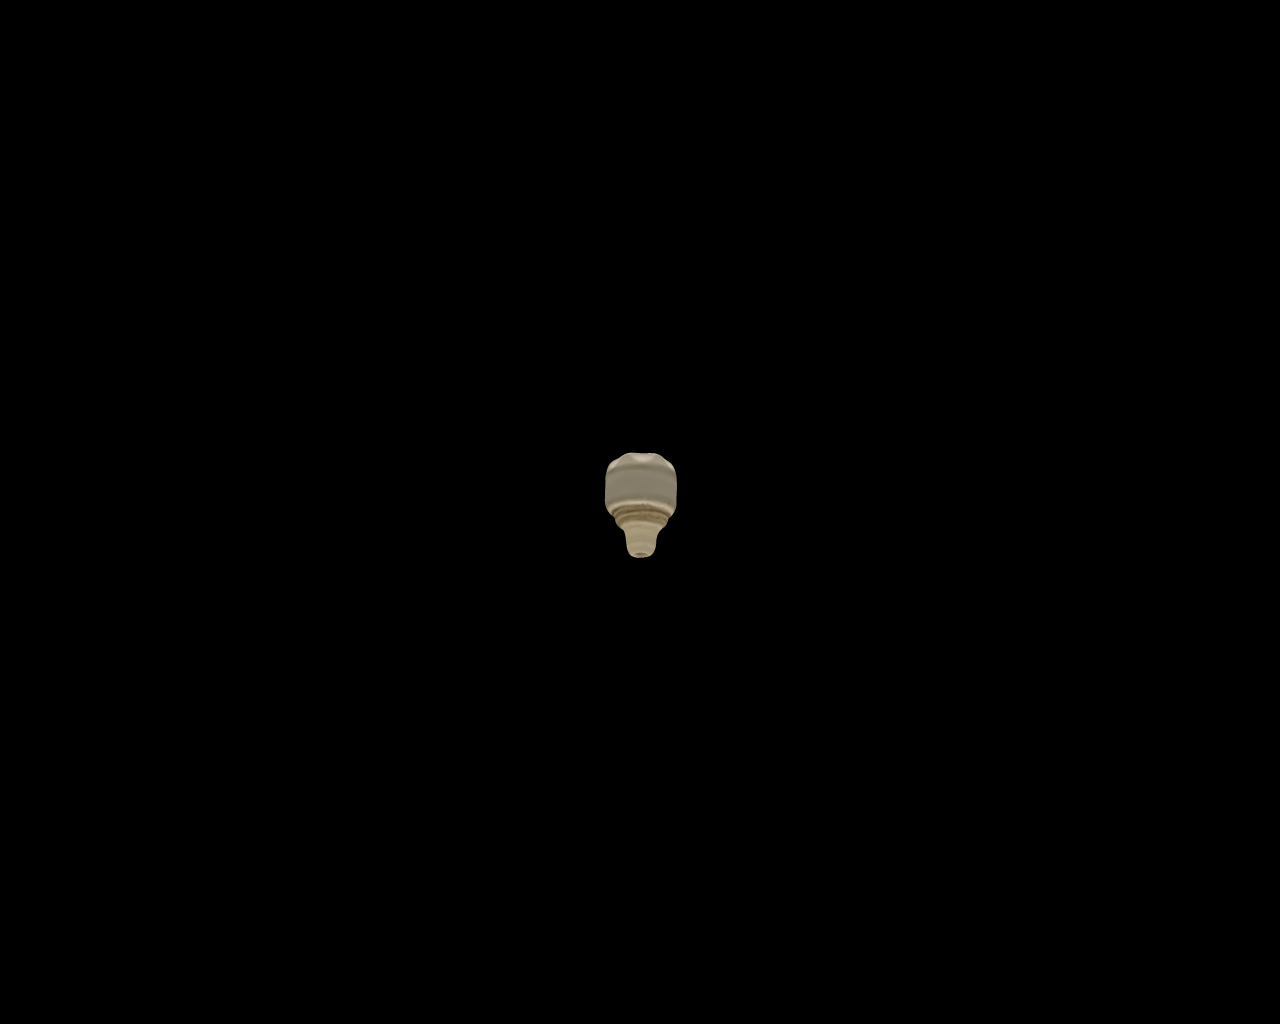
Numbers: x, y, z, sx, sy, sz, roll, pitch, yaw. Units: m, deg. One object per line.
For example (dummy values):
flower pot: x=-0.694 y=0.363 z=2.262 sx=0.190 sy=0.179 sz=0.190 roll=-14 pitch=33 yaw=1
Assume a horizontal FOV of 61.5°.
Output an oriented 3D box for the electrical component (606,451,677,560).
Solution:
electrical component: x=0.001 y=-0.003 z=0.650 sx=0.043 sy=0.062 sz=0.043 roll=0 pitch=-19 yaw=0
